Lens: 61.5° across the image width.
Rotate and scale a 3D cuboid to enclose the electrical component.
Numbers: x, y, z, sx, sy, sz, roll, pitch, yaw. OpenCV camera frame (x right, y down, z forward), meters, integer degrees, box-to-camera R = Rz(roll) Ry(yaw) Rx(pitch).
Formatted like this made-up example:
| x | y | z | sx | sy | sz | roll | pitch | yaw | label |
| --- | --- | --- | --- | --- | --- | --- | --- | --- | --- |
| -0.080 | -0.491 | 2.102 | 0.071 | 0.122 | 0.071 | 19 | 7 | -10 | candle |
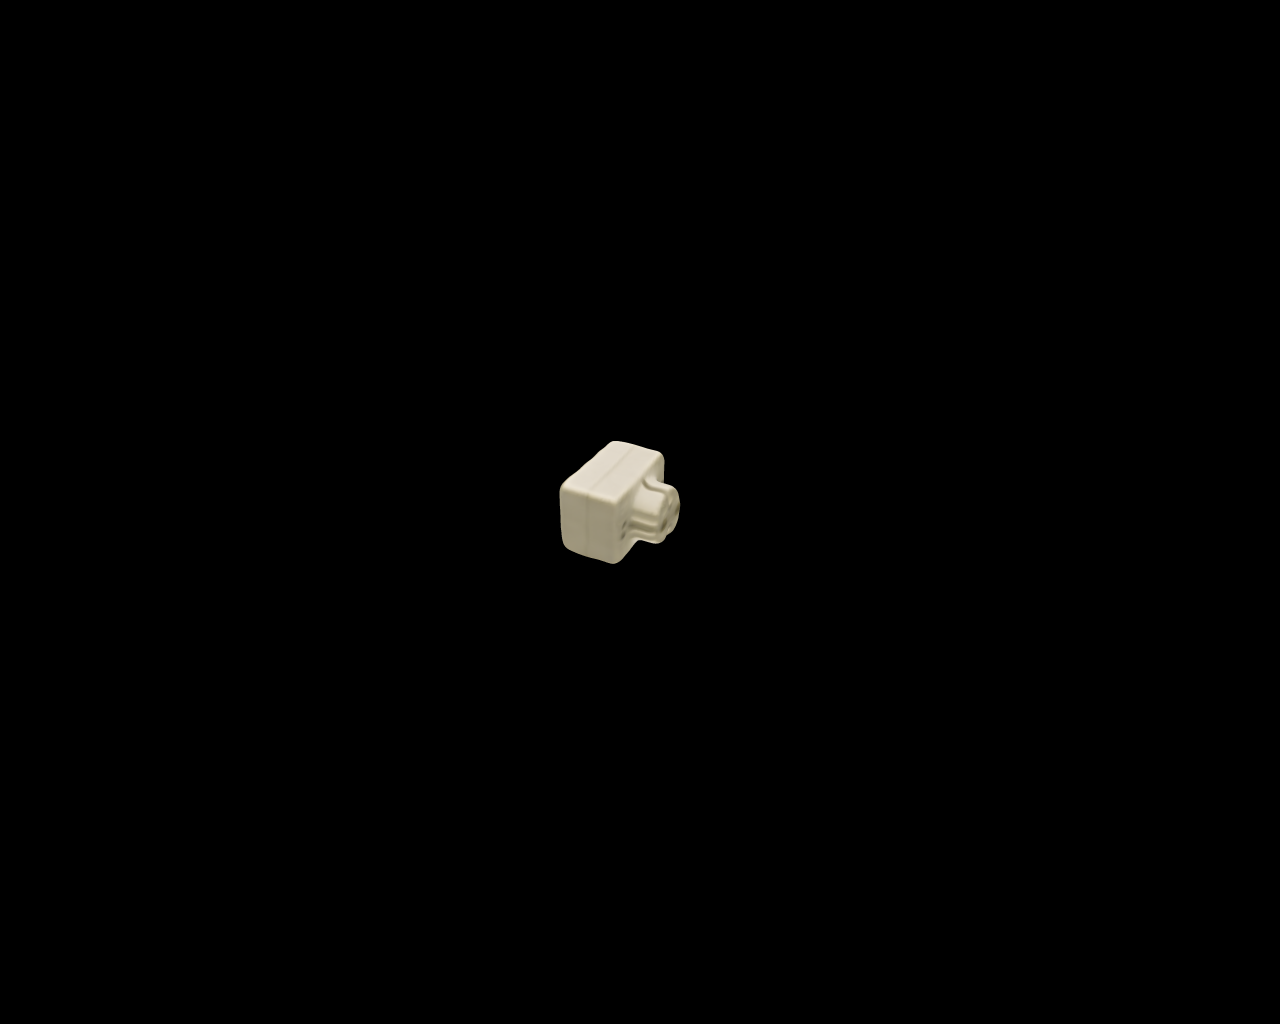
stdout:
| x | y | z | sx | sy | sz | roll | pitch | yaw | label |
| --- | --- | --- | --- | --- | --- | --- | --- | --- | --- |
| 0.001 | -0.003 | 0.650 | 0.077 | 0.047 | 0.066 | 16 | 37 | 22 | electrical component |
